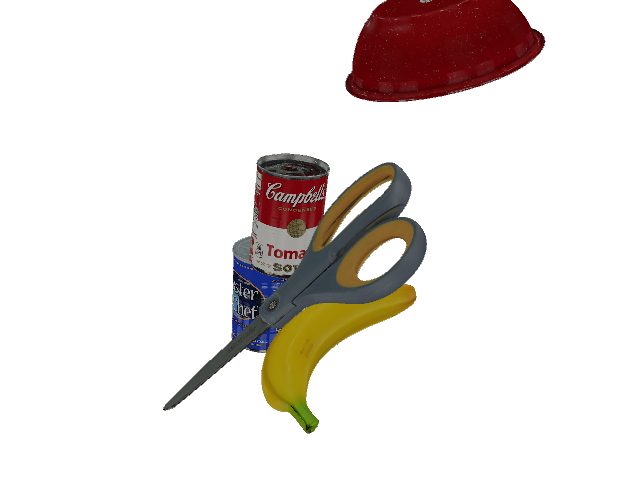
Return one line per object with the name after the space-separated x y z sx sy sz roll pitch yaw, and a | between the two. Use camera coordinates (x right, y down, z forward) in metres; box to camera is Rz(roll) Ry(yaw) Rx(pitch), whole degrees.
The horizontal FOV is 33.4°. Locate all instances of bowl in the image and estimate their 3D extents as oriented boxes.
0.091 -0.165 0.842 0.162 0.055 0.162 -14 24 6 | bowl

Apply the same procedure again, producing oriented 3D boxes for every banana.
0.007 0.078 0.817 0.070 0.037 0.197 30 39 11 | banana

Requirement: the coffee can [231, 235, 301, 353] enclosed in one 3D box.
-0.075 0.075 1.522 0.103 0.140 0.103 2 22 -1 | coffee can

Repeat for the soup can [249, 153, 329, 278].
-0.030 -0.023 1.004 0.068 0.102 0.068 5 21 -2 | soup can

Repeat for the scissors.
-0.012 0.042 0.604 0.016 0.202 0.096 38 3 -34 | scissors
